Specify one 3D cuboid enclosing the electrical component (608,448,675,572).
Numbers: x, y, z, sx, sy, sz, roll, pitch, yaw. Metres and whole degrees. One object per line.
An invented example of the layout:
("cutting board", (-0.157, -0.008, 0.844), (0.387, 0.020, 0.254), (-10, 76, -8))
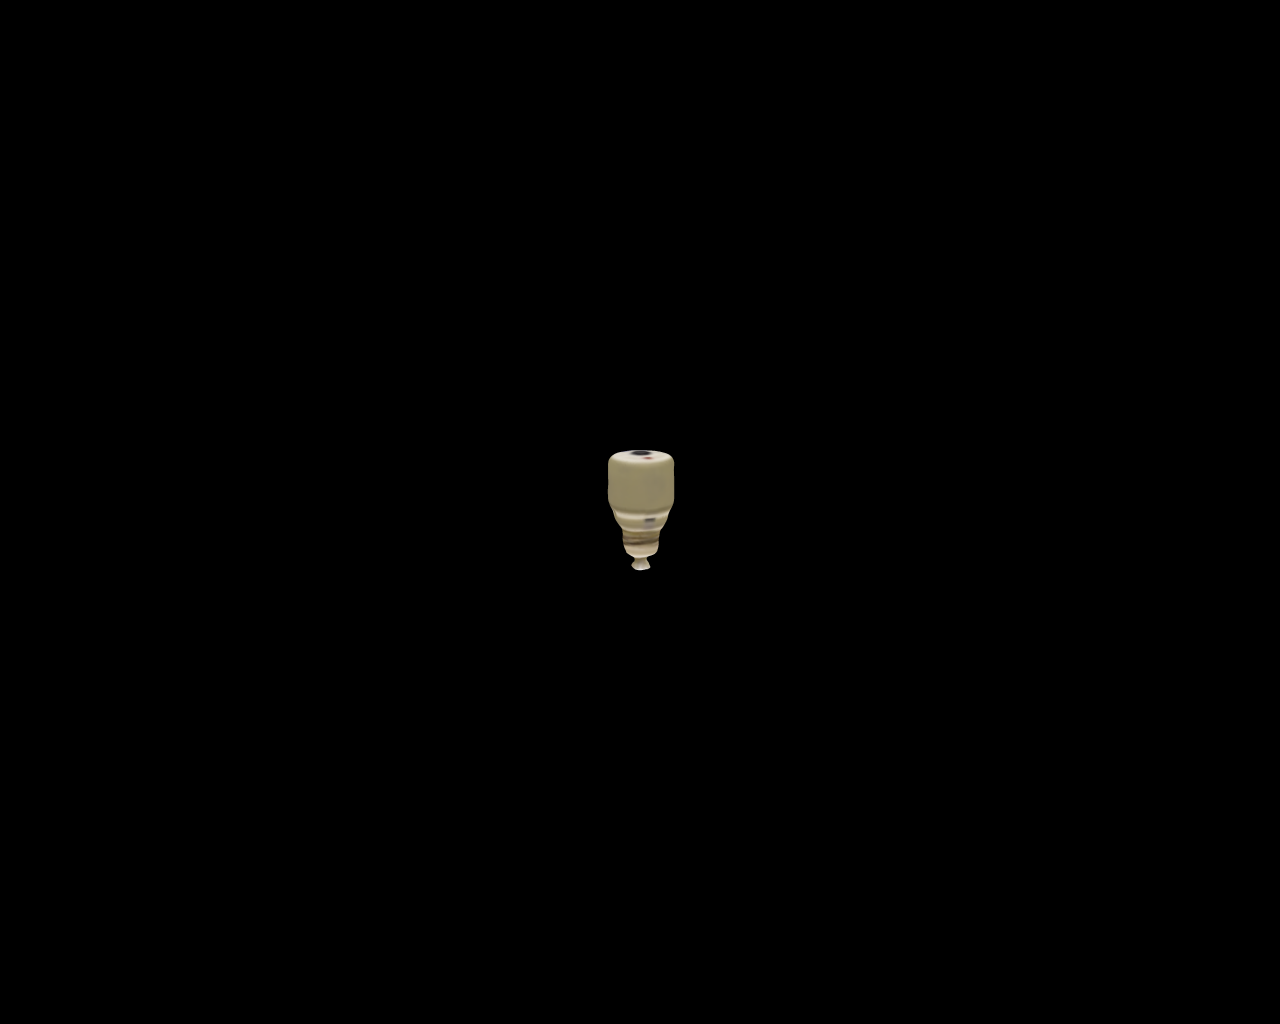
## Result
("electrical component", (0.001, -0.003, 0.650), (0.040, 0.078, 0.040), (0, 15, 0))
